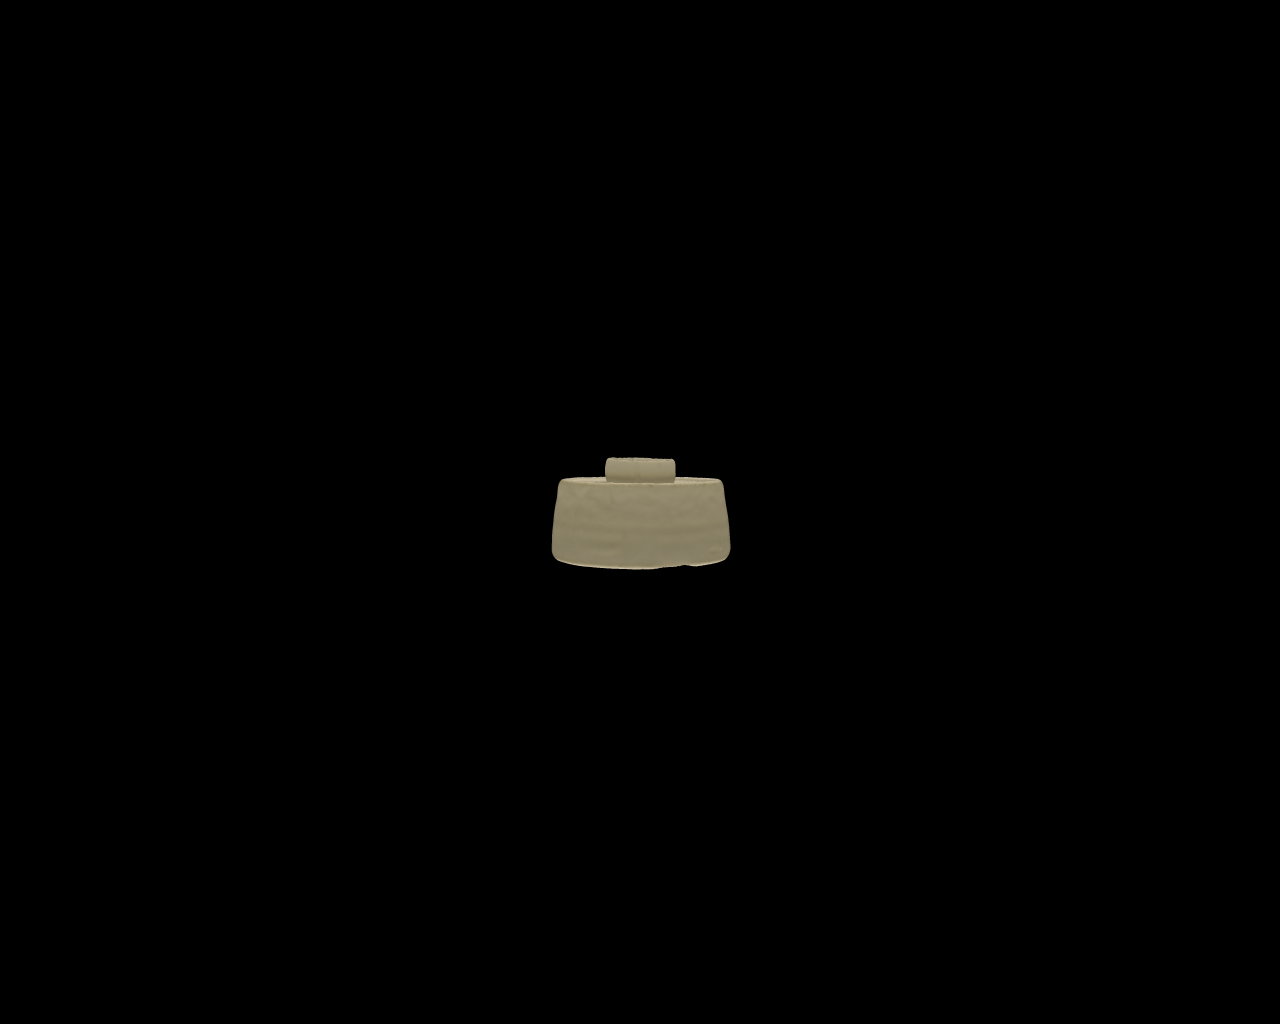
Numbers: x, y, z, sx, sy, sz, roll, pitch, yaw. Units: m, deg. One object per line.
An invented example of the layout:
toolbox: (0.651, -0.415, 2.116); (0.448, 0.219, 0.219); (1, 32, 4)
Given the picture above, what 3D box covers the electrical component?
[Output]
electrical component: (0.001, -0.003, 0.650); (0.108, 0.060, 0.108); (0, 5, 0)
